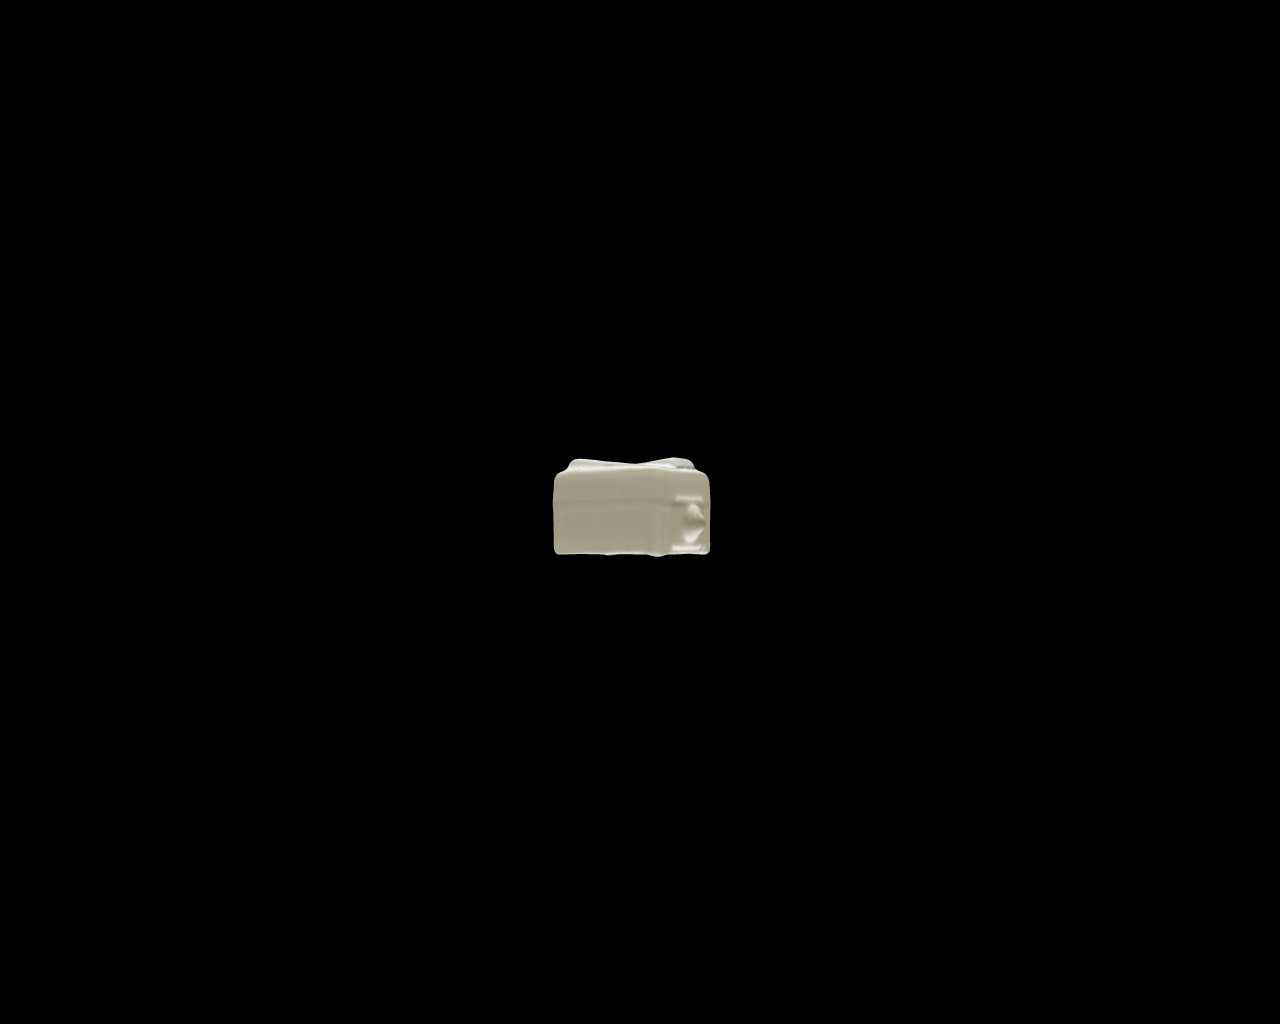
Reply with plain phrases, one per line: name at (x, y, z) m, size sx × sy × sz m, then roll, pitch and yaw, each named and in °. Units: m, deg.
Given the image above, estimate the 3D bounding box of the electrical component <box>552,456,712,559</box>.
electrical component at (0.001, -0.003, 0.650) m, size 0.096 × 0.061 × 0.062 m, roll -1°, pitch -2°, yaw 34°
